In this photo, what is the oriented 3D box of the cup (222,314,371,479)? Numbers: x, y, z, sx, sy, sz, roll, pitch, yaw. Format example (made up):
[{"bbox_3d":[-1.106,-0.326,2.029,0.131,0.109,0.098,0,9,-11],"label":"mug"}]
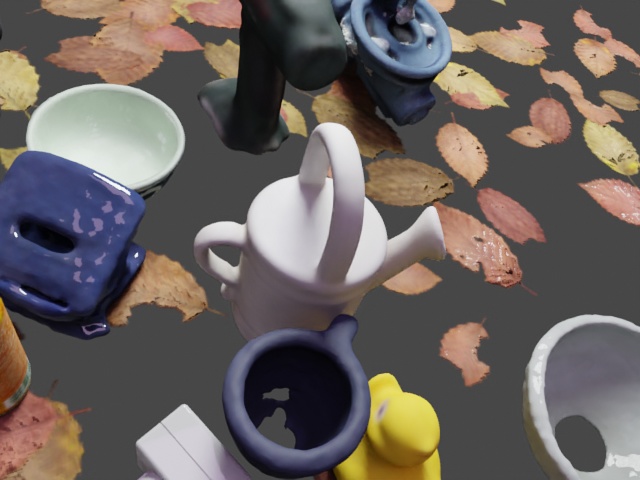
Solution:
[{"bbox_3d":[-0.015,0.109,0.386,0.091,0.095,0.118,31,52,8],"label":"cup"}]

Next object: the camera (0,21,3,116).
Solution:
[{"bbox_3d":[-0.339,-0.172,0.498,0.143,0.101,0.137,28,52,5],"label":"camera"}]

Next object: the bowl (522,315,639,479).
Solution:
[{"bbox_3d":[0.222,0.146,0.440,0.167,0.074,0.167,8,52,-10],"label":"bowl"}]

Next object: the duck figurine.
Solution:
[{"bbox_3d":[0.054,0.141,0.388,0.078,0.086,0.104,-12,58,-24],"label":"duck figurine"}]

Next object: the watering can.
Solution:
[{"bbox_3d":[0.003,0.000,0.410,0.173,0.194,0.100,-18,61,-27],"label":"watering can"}]

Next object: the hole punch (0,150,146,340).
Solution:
[{"bbox_3d":[-0.189,0.004,0.417,0.108,0.091,0.101,22,51,1],"label":"hole punch"}]

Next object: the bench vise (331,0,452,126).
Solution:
[{"bbox_3d":[0.062,-0.253,0.599,0.207,0.219,0.122,35,53,11],"label":"bench vise"}]

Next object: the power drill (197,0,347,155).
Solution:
[{"bbox_3d":[-0.061,-0.194,0.527,0.076,0.208,0.229,-19,61,-27],"label":"power drill"}]
